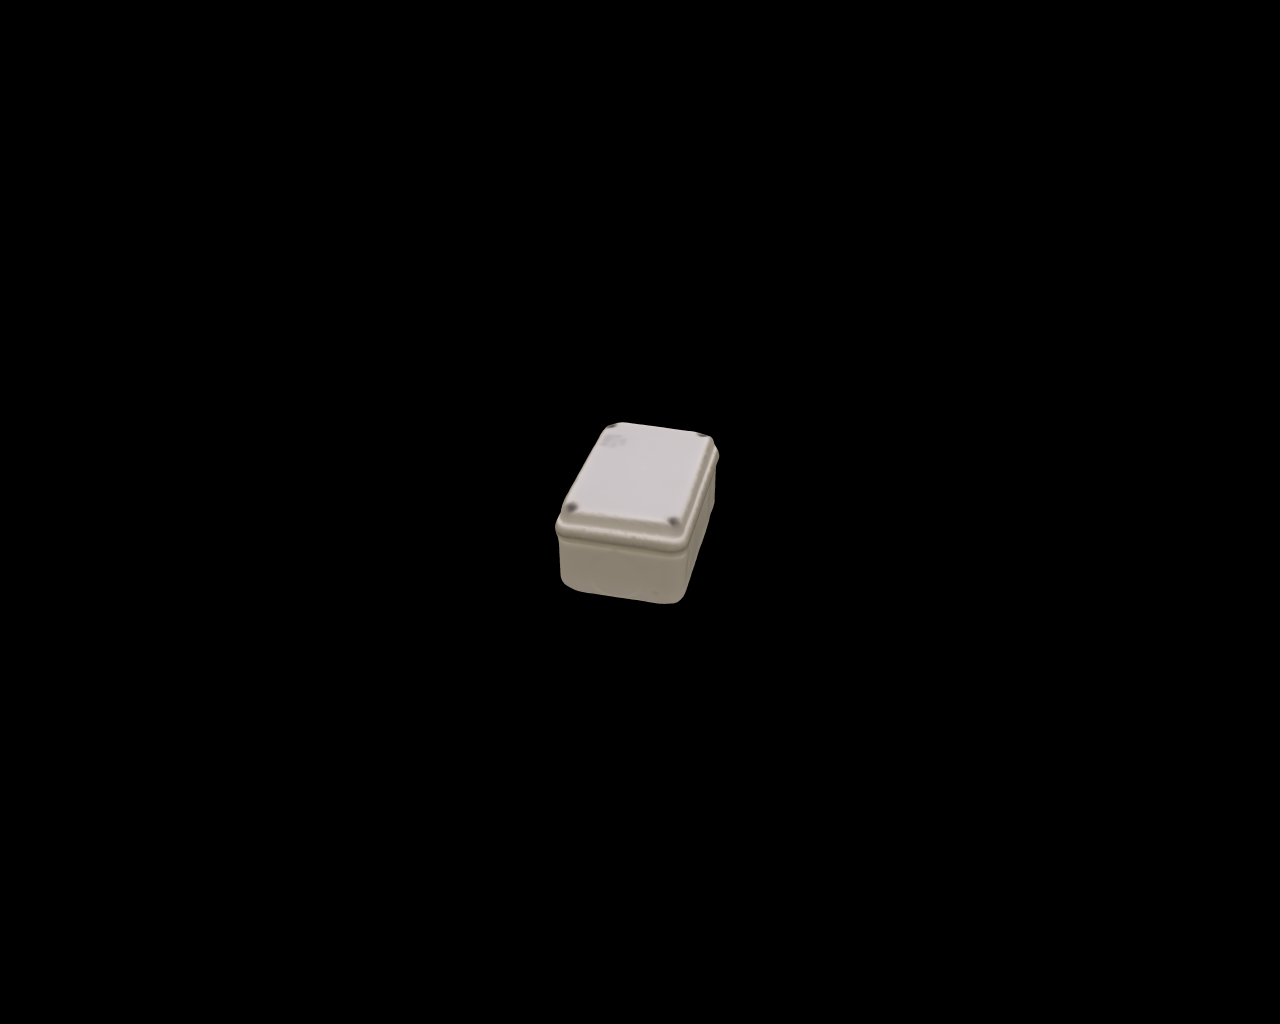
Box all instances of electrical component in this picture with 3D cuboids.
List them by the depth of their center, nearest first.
[{"bbox_3d":[0.001,-0.003,0.650,0.078,0.057,0.113,8,36,11],"label":"electrical component"}]
